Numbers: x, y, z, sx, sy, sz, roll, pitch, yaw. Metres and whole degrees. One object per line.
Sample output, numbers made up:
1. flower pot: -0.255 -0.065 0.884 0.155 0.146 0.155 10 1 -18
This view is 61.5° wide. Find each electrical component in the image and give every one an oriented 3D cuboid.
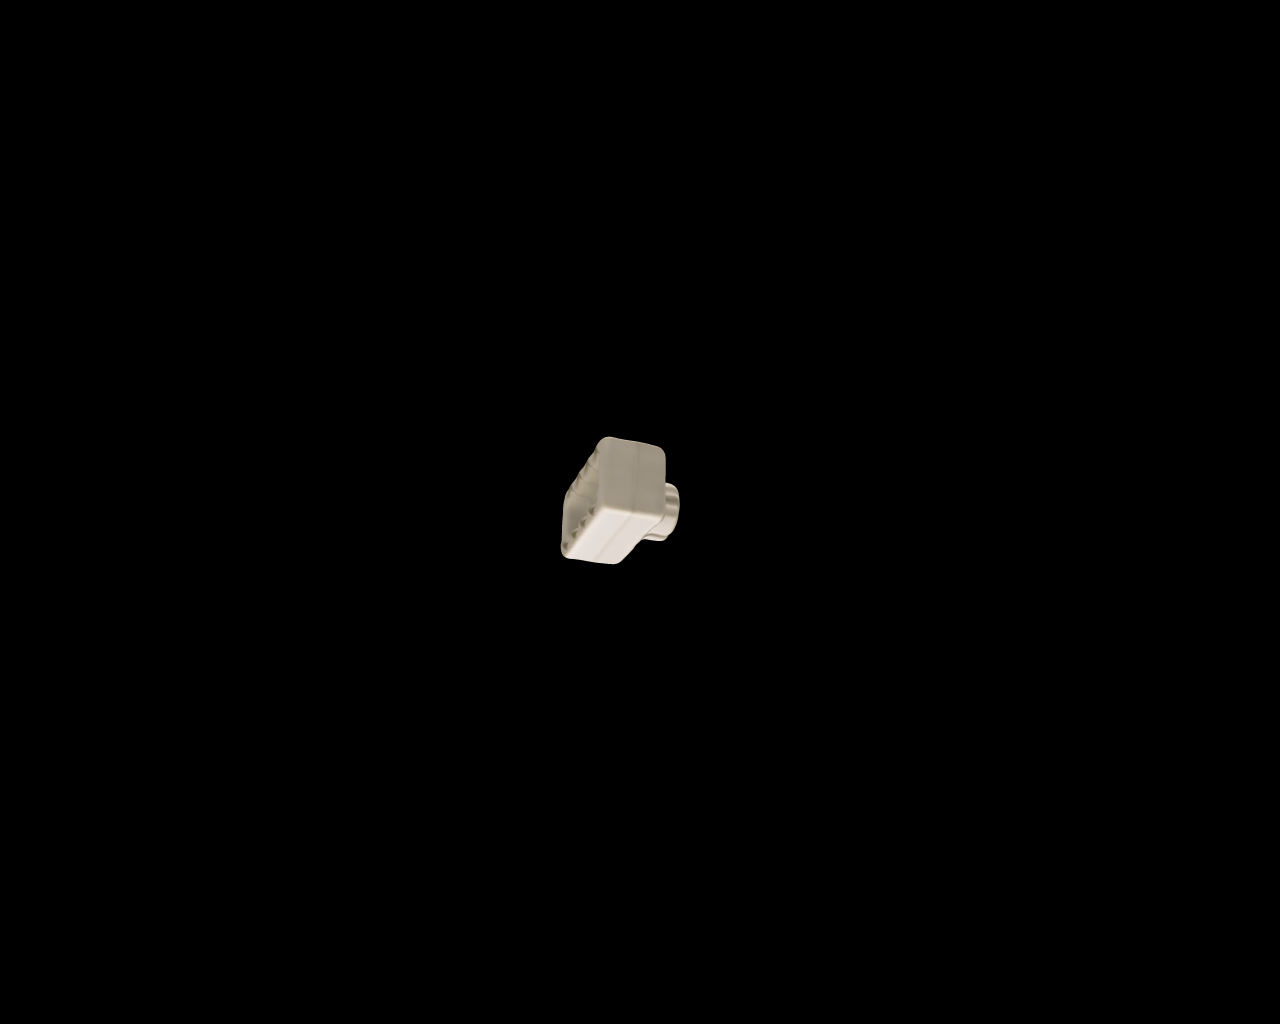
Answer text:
1. electrical component: 0.001 -0.003 0.650 0.076 0.047 0.083 8 -26 -18
